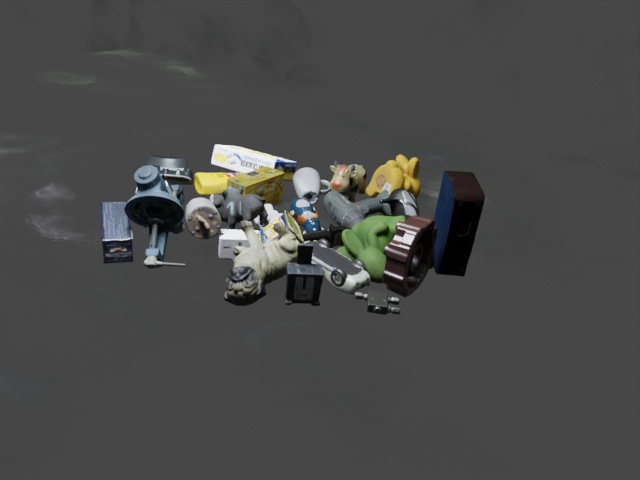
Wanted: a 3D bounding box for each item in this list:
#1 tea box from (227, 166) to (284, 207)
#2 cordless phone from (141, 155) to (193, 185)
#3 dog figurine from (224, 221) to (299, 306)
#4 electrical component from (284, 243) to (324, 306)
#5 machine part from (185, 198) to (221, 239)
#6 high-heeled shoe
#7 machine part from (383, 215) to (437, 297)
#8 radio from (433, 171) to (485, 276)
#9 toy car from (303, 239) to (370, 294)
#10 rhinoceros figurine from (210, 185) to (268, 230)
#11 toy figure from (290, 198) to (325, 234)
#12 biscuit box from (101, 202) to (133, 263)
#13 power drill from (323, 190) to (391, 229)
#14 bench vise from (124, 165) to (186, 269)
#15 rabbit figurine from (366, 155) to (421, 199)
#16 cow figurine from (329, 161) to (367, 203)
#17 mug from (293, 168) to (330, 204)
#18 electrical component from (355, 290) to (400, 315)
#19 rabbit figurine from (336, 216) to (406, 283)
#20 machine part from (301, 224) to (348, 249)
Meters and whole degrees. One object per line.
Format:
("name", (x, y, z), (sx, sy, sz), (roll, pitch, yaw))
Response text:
("tea box", (-0.176, -0.132, 1.462), (0.068, 0.098, 0.169), (22, 28, 25))
("cordless phone", (-0.424, -0.149, 1.470), (0.147, 0.088, 0.184), (3, 38, -13))
("dog figurine", (-0.106, 0.066, 1.101), (0.172, 0.121, 0.191), (1, 41, -8))
("electrical component", (-0.030, 0.070, 1.068), (0.075, 0.119, 0.048), (6, 25, -10))
("machine part", (-0.273, -0.052, 1.247), (0.079, 0.079, 0.243), (1, 9, -15))
("high-heeled shoe", (0.242, -0.031, 1.367), (0.145, 0.086, 0.249), (-5, 58, -45))
("machine part", (0.194, 0.033, 1.157), (0.056, 0.179, 0.179), (19, 28, 28))
("radio", (0.315, -0.035, 1.258), (0.073, 0.229, 0.131), (3, 30, -2))
("toy car", (0.024, 0.054, 1.189), (0.073, 0.056, 0.202), (-22, 37, -36))
("rhinoceros figurine", (-0.207, -0.079, 1.325), (0.073, 0.112, 0.191), (-21, 19, -38))
("toy figure", (-0.037, -0.060, 1.406), (0.064, 0.057, 0.155), (-35, 35, 0))
("biscuit box", (-0.453, -0.021, 1.197), (0.063, 0.059, 0.203), (-4, 29, -20))
("power drill", (0.130, -0.071, 1.462), (0.207, 0.085, 0.232), (-16, 34, -29))
("bench vise", (-0.351, -0.034, 1.167), (0.129, 0.223, 0.241), (0, 57, -8))
("rabbit figurine", (0.245, -0.179, 1.651), (0.173, 0.162, 0.122), (10, 7, -39))
("cow figurine", (0.085, -0.180, 1.602), (0.086, 0.127, 0.195), (14, 24, 19))
("mug", (-0.023, -0.149, 1.572), (0.109, 0.080, 0.107), (8, 36, -12))
("electrical component", (0.117, 0.128, 1.100), (0.094, 0.021, 0.063), (9, 26, 2))
("rabbit figurine", (0.121, 0.020, 1.221), (0.159, 0.121, 0.170), (16, 41, 0))
("machine part", (-0.003, -0.004, 1.289), (0.139, 0.084, 0.039), (-7, 59, -5))
